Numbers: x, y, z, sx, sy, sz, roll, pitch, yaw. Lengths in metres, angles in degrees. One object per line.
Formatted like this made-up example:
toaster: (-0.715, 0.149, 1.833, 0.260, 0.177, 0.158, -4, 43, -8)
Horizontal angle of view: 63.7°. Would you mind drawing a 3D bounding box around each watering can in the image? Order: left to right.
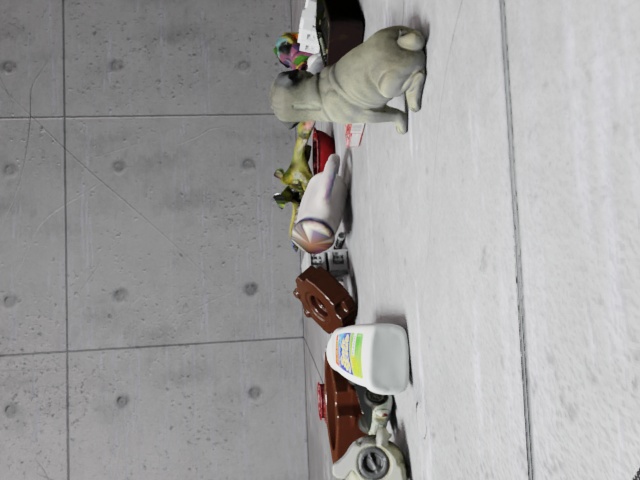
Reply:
watering can: (0.004, -0.064, 1.269, 0.341, 0.104, 0.229, 102, -175, -64)

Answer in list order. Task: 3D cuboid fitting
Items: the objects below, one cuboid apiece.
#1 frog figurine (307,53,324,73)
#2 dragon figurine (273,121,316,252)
frog figurine: (0.007, -0.372, 1.201, 0.163, 0.123, 0.134, -118, 5, -50)
dragon figurine: (-0.050, -0.176, 1.504, 0.400, 0.122, 0.249, 97, -174, -48)
